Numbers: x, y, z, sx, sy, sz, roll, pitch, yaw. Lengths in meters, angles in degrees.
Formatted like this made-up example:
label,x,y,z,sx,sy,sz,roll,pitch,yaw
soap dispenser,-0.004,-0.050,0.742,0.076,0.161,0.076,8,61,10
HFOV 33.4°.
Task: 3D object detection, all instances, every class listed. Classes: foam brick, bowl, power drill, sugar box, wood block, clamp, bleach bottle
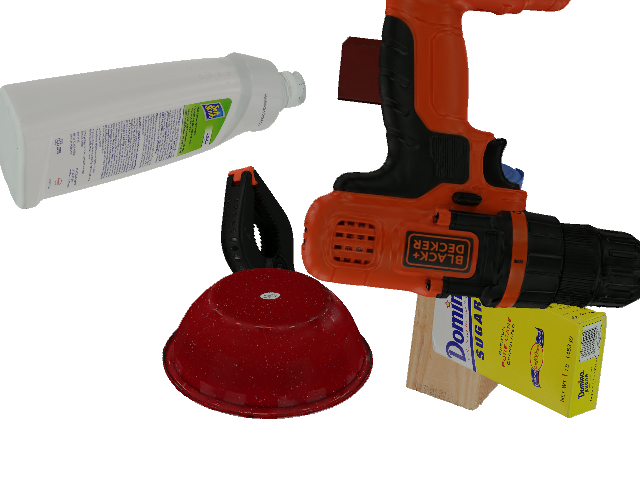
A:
label,x,y,z,sx,sy,sz,roll,pitch,yaw
foam brick,0.057,-0.148,0.943,0.078,0.051,0.053,8,18,8
bowl,-0.039,0.066,0.808,0.162,0.055,0.162,2,26,-1
power drill,0.089,-0.059,0.547,0.184,0.188,0.057,6,2,-5
sugar box,0.179,0.087,0.992,0.048,0.093,0.176,-11,21,-39
wood block,0.166,0.074,1.216,0.090,0.206,0.090,17,25,26
clamp,-0.046,0.033,1.031,0.036,0.210,0.164,-11,0,33
bleach bottle,-0.130,-0.098,0.869,0.250,0.068,0.103,-14,-31,-26

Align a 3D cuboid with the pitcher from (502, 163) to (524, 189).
label,x,y,z,sx,sy,sz,roll,pitch,yaw
pitcher,0.190,0.014,1.452,0.149,0.243,0.145,4,22,4
